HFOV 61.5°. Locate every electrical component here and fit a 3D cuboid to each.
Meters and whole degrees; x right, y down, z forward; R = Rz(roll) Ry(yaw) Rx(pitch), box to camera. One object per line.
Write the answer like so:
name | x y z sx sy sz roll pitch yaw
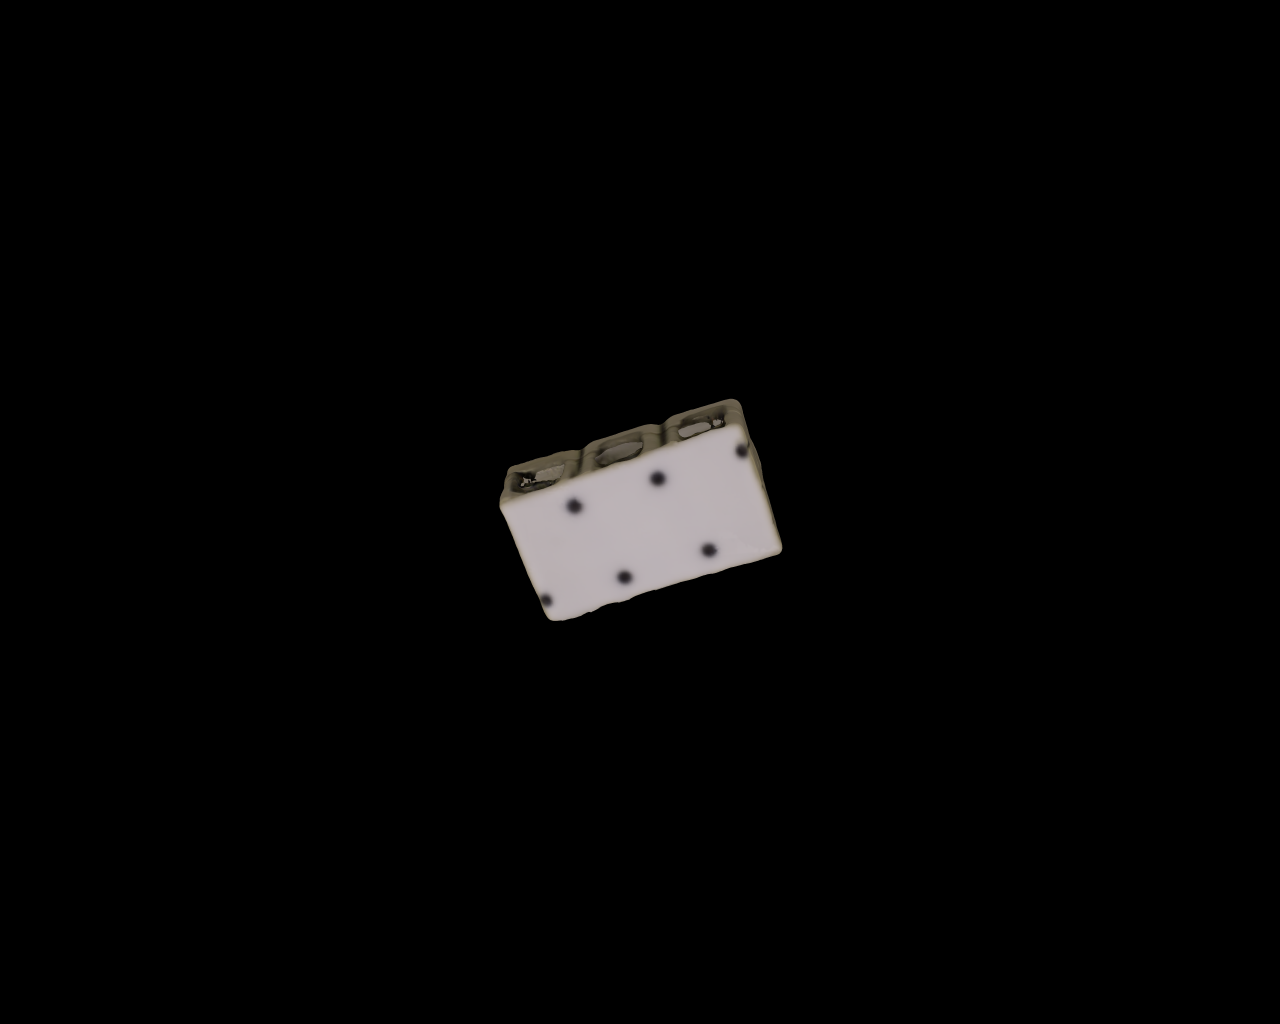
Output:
electrical component | 0.001 -0.003 0.650 0.150 0.089 0.062 -17 22 7
